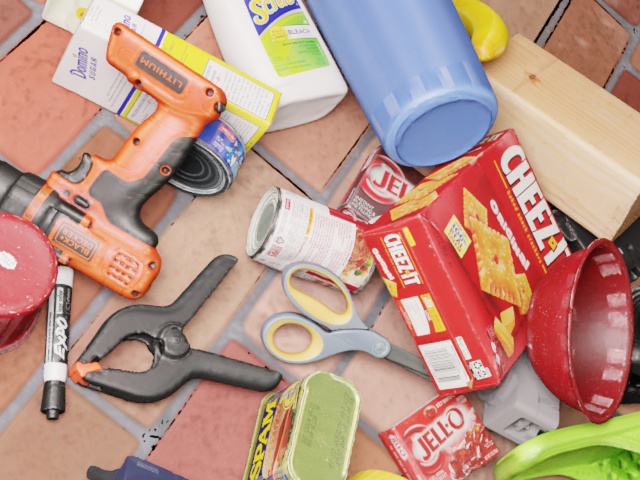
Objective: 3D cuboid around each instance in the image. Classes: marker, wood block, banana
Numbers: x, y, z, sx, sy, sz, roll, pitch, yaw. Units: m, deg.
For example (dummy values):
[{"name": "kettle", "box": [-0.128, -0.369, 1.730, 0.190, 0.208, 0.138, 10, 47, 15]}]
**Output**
[{"name": "marker", "box": [-0.203, 0.079, 0.823, 0.020, 0.020, 0.121, 9, 64, -25]}, {"name": "wood block", "box": [0.242, -0.104, 1.063, 0.206, 0.090, 0.090, 40, 53, 20]}, {"name": "banana", "box": [0.150, -0.214, 1.073, 0.069, 0.198, 0.037, -15, 119, -11]}]

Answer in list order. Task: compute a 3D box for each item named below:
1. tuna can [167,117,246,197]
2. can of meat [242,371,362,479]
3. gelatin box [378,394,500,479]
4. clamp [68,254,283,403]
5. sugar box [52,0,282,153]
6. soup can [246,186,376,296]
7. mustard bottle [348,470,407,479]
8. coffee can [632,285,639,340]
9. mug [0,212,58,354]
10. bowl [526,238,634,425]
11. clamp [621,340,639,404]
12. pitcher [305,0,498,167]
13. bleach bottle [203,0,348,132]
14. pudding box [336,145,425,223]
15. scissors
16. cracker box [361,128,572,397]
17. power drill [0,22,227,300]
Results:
[{"name": "tuna can", "box": [-0.108, -0.075, 0.905, 0.086, 0.086, 0.033, 31, 58, -13]}, {"name": "can of meat", "box": [-0.014, 0.162, 0.850, 0.057, 0.084, 0.102, 24, 59, -18]}, {"name": "gelatin box", "box": [0.106, 0.179, 0.940, 0.089, 0.030, 0.073, -26, 81, -36]}, {"name": "clamp", "box": [-0.112, 0.092, 0.856, 0.171, 0.039, 0.120, -26, 77, -30]}, {"name": "sugar box", "box": [-0.131, -0.131, 0.913, 0.176, 0.093, 0.048, 29, 56, -15]}, {"name": "soup can", "box": [-0.006, 0.001, 0.937, 0.102, 0.069, 0.068, 21, 60, -19]}, {"name": "mustard bottle", "box": [0.000, 0.252, 0.810, 0.191, 0.096, 0.058, -34, 114, -34]}, {"name": "coffee can", "box": [0.391, 0.067, 1.103, 0.140, 0.103, 0.103, -26, 82, -35]}, {"name": "mug", "box": [-0.243, 0.041, 0.780, 0.093, 0.082, 0.117, 17, 61, -21]}, {"name": "bowl", "box": [0.224, 0.079, 0.937, 0.161, 0.055, 0.162, 1, 89, -56]}, {"name": "clamp", "box": [0.329, 0.129, 1.023, 0.209, 0.165, 0.036, 15, 53, -12]}, {"name": "pitcher", "box": [0.076, -0.185, 1.000, 0.149, 0.145, 0.243, -3, 55, -27]}, {"name": "bleach bottle", "box": [-0.071, -0.227, 1.009, 0.102, 0.068, 0.251, -18, 75, -38]}, {"name": "pudding box", "box": [0.078, -0.023, 1.011, 0.113, 0.039, 0.090, 37, 53, -10]}, {"name": "scissors", "box": [0.032, 0.101, 0.924, 0.096, 0.016, 0.201, -46, 105, 0]}, {"name": "cracker box", "box": [0.143, 0.014, 0.957, 0.213, 0.072, 0.164, -39, 107, -49]}, {"name": "power drill", "box": [-0.174, -0.071, 0.833, 0.184, 0.057, 0.188, 32, 96, -6]}]
